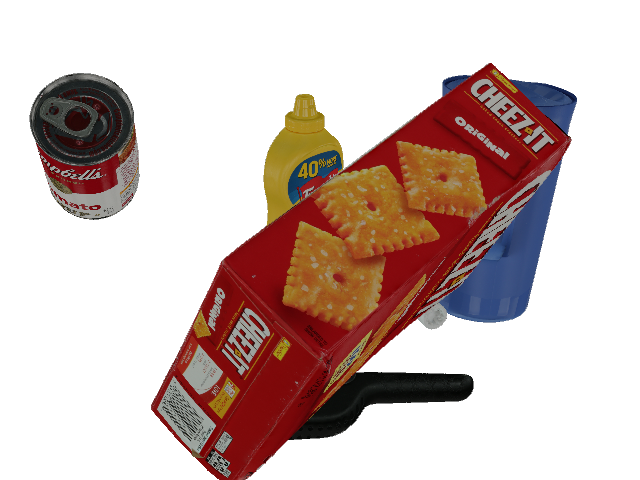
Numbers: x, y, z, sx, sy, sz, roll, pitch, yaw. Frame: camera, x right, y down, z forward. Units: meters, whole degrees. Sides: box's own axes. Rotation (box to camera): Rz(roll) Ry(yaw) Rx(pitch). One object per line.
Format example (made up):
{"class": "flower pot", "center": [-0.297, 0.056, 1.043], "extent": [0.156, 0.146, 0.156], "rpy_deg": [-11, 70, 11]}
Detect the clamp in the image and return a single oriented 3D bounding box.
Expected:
{"class": "clamp", "center": [0.025, 0.131, 0.963], "extent": [0.165, 0.036, 0.209], "rpy_deg": [28, 39, 33]}

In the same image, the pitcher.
{"class": "pitcher", "center": [0.176, -0.040, 1.089], "extent": [0.148, 0.243, 0.145], "rpy_deg": [-13, 27, -41]}

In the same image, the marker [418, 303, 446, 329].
{"class": "marker", "center": [0.054, 0.027, 0.775], "extent": [0.020, 0.020, 0.121], "rpy_deg": [0, 24, -26]}

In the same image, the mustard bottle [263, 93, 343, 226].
{"class": "mustard bottle", "center": [-0.017, -0.059, 1.121], "extent": [0.096, 0.192, 0.058], "rpy_deg": [-20, 31, -39]}

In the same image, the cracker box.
{"class": "cracker box", "center": [0.022, 0.020, 0.571], "extent": [0.213, 0.072, 0.164], "rpy_deg": [-37, -13, -36]}

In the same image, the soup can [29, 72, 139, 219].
{"class": "soup can", "center": [-0.163, -0.063, 0.749], "extent": [0.068, 0.068, 0.102], "rpy_deg": [0, -20, -7]}
